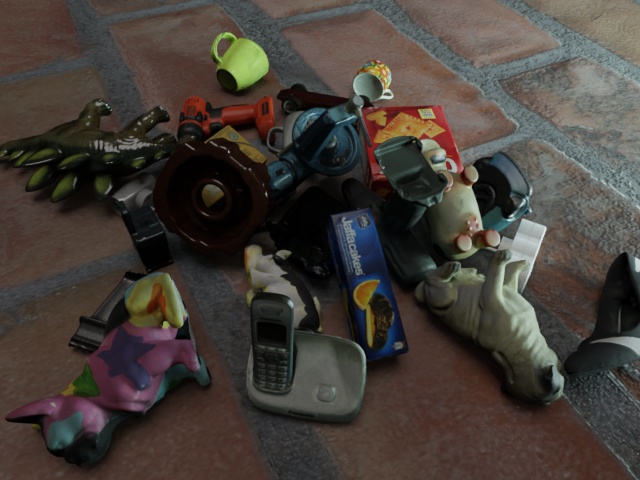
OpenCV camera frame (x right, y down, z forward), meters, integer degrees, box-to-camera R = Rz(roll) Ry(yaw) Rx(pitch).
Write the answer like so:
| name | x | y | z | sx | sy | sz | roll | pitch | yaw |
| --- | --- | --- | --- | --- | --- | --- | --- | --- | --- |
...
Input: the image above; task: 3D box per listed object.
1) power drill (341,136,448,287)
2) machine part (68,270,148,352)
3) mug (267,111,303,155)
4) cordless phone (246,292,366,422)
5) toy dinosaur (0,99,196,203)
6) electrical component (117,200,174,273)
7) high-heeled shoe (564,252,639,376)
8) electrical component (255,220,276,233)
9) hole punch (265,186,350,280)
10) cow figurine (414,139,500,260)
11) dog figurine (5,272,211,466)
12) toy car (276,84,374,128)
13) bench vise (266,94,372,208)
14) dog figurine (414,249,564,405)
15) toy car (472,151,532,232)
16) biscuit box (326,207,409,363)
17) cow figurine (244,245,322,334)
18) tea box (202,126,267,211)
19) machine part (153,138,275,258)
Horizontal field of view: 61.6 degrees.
| name | x | y | z | sx | sy | sz | roll | pitch | yaw |
| --- | --- | --- | --- | --- | --- | --- | --- | --- | --- |
| power drill | 0.101 | -0.056 | 0.795 | 0.086 | 0.207 | 0.232 | -18 | 62 | -22 |
| machine part | -0.287 | 0.100 | 0.758 | 0.084 | 0.039 | 0.139 | 12 | 49 | 16 |
| mug | -0.044 | -0.174 | 0.990 | 0.110 | 0.080 | 0.107 | 7 | 57 | -4 |
| cordless phone | -0.015 | 0.129 | 0.636 | 0.147 | 0.184 | 0.089 | 8 | 43 | 6 |
| toy dinosaur | -0.418 | -0.156 | 0.934 | 0.472 | 0.104 | 0.198 | 3 | 41 | 25 |
| electrical component | -0.266 | -0.016 | 0.812 | 0.048 | 0.119 | 0.075 | -25 | 50 | -21 |
| high-heeled shoe | 0.393 | 0.093 | 0.731 | 0.249 | 0.086 | 0.145 | -7 | 65 | -31 |
| electrical component | -0.123 | -0.035 | 0.897 | 0.094 | 0.021 | 0.063 | -6 | 48 | -7 |
| hole punch | -0.002 | -0.003 | 0.839 | 0.142 | 0.092 | 0.116 | 40 | 81 | 27 |
| cow figurine | 0.183 | -0.063 | 0.813 | 0.085 | 0.127 | 0.195 | -14 | 79 | -20 |
| dog figurine | -0.257 | 0.155 | 0.653 | 0.219 | 0.108 | 0.191 | -21 | 68 | -15 |
| toy car | 0.012 | -0.272 | 1.100 | 0.202 | 0.053 | 0.089 | 10 | 40 | 4 |
| bench vise | -0.014 | -0.145 | 0.836 | 0.224 | 0.240 | 0.129 | -22 | 82 | -30 |
| dog figurine | 0.219 | 0.126 | 0.717 | 0.121 | 0.172 | 0.190 | 12 | 65 | -41 |
| toy car | 0.272 | -0.054 | 0.861 | 0.103 | 0.161 | 0.109 | 10 | 43 | -43 |
| biscuit box | 0.060 | 0.060 | 0.728 | 0.063 | 0.059 | 0.202 | -11 | 76 | -10 |
| cow figurine | -0.056 | 0.069 | 0.769 | 0.098 | 0.068 | 0.167 | -7 | 51 | -16 |
| tea box | -0.183 | -0.108 | 0.914 | 0.098 | 0.068 | 0.169 | 43 | 55 | 4 |
| machine part | -0.156 | -0.063 | 0.796 | 0.179 | 0.179 | 0.056 | 10 | 21 | 9 |
